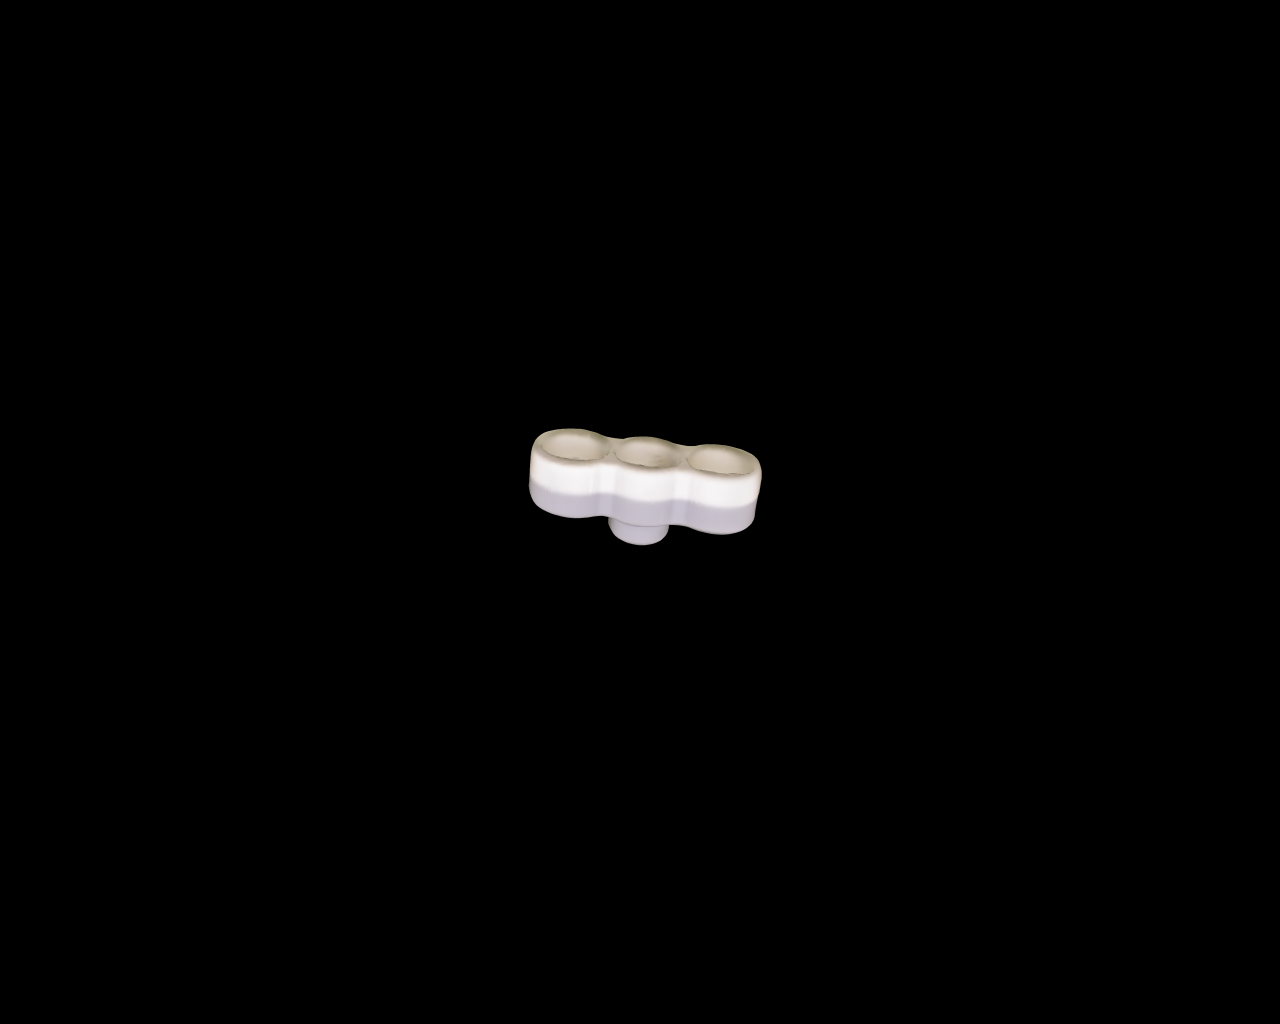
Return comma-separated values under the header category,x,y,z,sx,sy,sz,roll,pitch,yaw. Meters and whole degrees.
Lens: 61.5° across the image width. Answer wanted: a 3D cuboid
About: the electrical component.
category,x,y,z,sx,sy,sz,roll,pitch,yaw
electrical component,0.001,-0.003,0.650,0.138,0.073,0.052,6,27,-3
